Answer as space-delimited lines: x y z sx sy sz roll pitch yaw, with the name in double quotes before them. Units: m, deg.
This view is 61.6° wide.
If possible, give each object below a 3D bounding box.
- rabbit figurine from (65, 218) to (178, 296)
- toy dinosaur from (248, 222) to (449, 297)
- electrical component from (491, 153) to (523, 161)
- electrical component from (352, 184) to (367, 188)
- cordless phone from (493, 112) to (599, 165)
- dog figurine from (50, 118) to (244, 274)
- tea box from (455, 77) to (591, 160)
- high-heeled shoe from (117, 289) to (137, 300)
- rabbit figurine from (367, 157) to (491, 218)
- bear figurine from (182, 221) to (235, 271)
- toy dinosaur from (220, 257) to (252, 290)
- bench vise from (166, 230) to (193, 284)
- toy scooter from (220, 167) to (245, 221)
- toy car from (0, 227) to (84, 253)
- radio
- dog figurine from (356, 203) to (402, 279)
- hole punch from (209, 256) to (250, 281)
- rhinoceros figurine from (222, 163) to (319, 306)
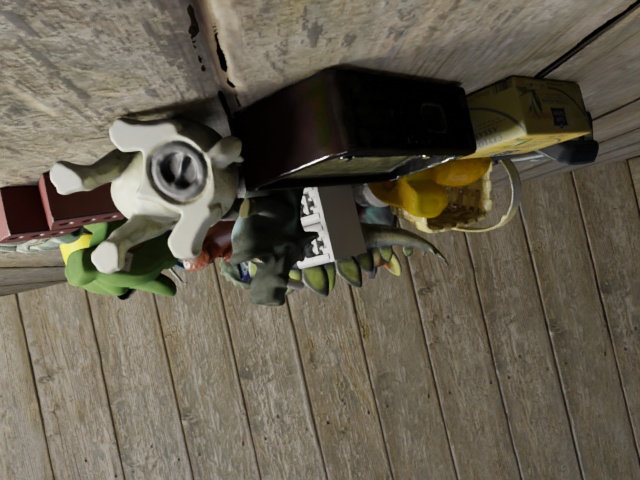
"rabbit figurine" -0.280 0.025 0.762 0.159 0.121 0.170 10 155 -34
"toy dinosaur" -0.002 -0.003 0.944 0.472 0.198 0.105 -3 -179 -6
"electrical component" 0.268 -0.152 0.812 0.115 0.058 0.134 -10 177 -27
"electrical component" 0.108 -0.120 0.858 0.119 0.047 0.075 -11 179 -10
"cordless phone" 0.377 -0.162 0.952 0.146 0.088 0.184 -12 -177 -42
"dog figurine" -0.126 -0.061 0.514 0.172 0.121 0.190 -10 -167 14
"tea box" 0.239 -0.143 0.646 0.169 0.068 0.098 -13 178 -40
"high-heeled shoe" -0.294 0.020 0.847 0.086 0.145 0.249 -13 -179 -37
"rabbit figurine" 0.153 -0.096 0.744 0.173 0.121 0.162 -13 -177 -26
"bear figurine" -0.111 -0.033 0.819 0.196 0.120 0.132 -13 -178 7
"toy dinosaur" -0.068 -0.001 1.103 0.405 0.192 0.131 -12 -179 36
"bench vise" -0.296 0.022 1.031 0.241 0.128 0.224 -33 -170 24
"toy scooter" -0.142 -0.054 0.718 0.184 0.075 0.135 -10 180 -30
"toy car" -0.378 -0.010 0.682 0.074 0.056 0.201 -13 178 6
"radio" 0.044 -0.100 0.519 0.131 0.073 0.229 -14 179 44
"dog figurine" 0.130 -0.032 1.129 0.109 0.219 0.191 -9 180 41
"hole punch" -0.147 0.001 1.033 0.142 0.092 0.116 -55 -167 29
"rhinoceros figurine" -0.055 -0.022 0.595 0.073 0.190 0.112 -13 152 43
